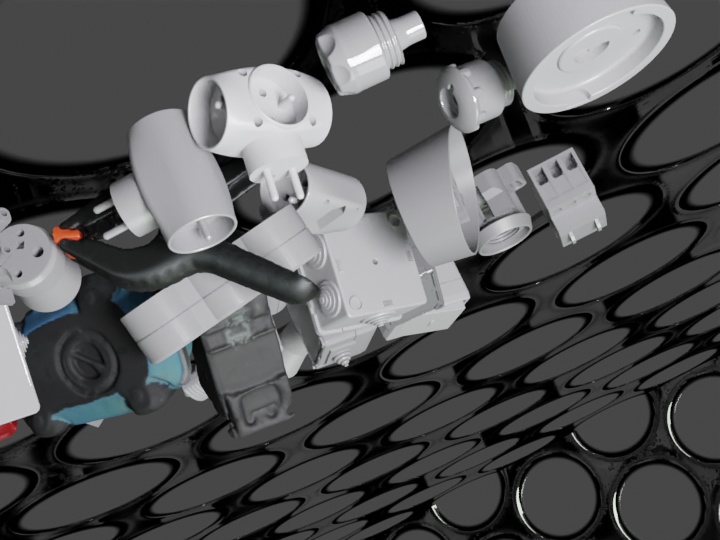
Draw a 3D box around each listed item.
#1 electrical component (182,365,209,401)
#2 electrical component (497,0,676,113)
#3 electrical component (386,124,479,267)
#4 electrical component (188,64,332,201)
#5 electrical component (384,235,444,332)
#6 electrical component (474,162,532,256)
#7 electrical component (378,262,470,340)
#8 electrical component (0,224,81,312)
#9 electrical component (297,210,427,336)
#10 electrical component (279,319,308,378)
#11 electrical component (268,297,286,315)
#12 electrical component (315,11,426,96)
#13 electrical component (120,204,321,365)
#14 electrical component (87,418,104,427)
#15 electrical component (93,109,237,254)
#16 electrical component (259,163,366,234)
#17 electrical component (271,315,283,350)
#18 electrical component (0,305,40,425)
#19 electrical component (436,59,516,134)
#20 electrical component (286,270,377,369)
[{"bbox_3d":[-0.140,0.102,1.059,0.081,0.043,0.043,-32,160,19],"label":"electrical component"},{"bbox_3d":[0.141,-0.158,0.697,0.108,0.060,0.108,-22,160,-8],"label":"electrical component"},{"bbox_3d":[0.062,-0.054,0.824,0.064,0.099,0.099,-23,161,14],"label":"electrical component"},{"bbox_3d":[-0.054,-0.078,0.644,0.077,0.079,0.044,-8,164,-40],"label":"electrical component"},{"bbox_3d":[0.035,0.003,0.996,0.062,0.061,0.096,-24,153,-1],"label":"electrical component"},{"bbox_3d":[0.117,-0.050,0.953,0.078,0.057,0.058,-32,159,19],"label":"electrical component"},{"bbox_3d":[0.054,0.032,1.081,0.096,0.061,0.061,-15,158,-25],"label":"electrical component"},{"bbox_3d":[-0.213,-0.001,0.704,0.045,0.045,0.055,-24,160,-4],"label":"electrical component"},{"bbox_3d":[0.000,0.000,0.883,0.100,0.099,0.048,-9,168,-37],"label":"electrical component"},{"bbox_3d":[-0.066,0.073,1.079,0.044,0.044,0.065,-6,148,-43],"label":"electrical component"},{"bbox_3d":[-0.076,0.002,0.878,0.043,0.043,0.081,-19,160,-16],"label":"electrical component"},{"bbox_3d":[0.008,-0.132,0.633,0.062,0.043,0.043,-25,161,-3],"label":"electrical component"},{"bbox_3d":[-0.103,-0.005,0.723,0.138,0.073,0.052,-35,-176,-6],"label":"electrical component"},{"bbox_3d":[-0.246,0.104,0.923,0.048,0.066,0.055,-59,151,-6],"label":"electrical component"},{"bbox_3d":[-0.123,-0.045,0.648,0.079,0.077,0.043,-27,160,6],"label":"electrical component"},{"bbox_3d":[-0.047,-0.045,0.791,0.079,0.043,0.077,-34,159,24],"label":"electrical component"},{"bbox_3d":[-0.103,0.062,0.994,0.055,0.047,0.055,-22,160,-8],"label":"electrical component"},{"bbox_3d":[-0.274,0.064,0.725,0.100,0.099,0.048,-18,-166,-18],"label":"electrical component"},{"bbox_3d":[0.087,-0.126,0.744,0.062,0.048,0.048,-25,162,-21],"label":"electrical component"},{"bbox_3d":[-0.023,0.040,0.959,0.061,0.096,0.061,-19,159,-19],"label":"electrical component"}]
